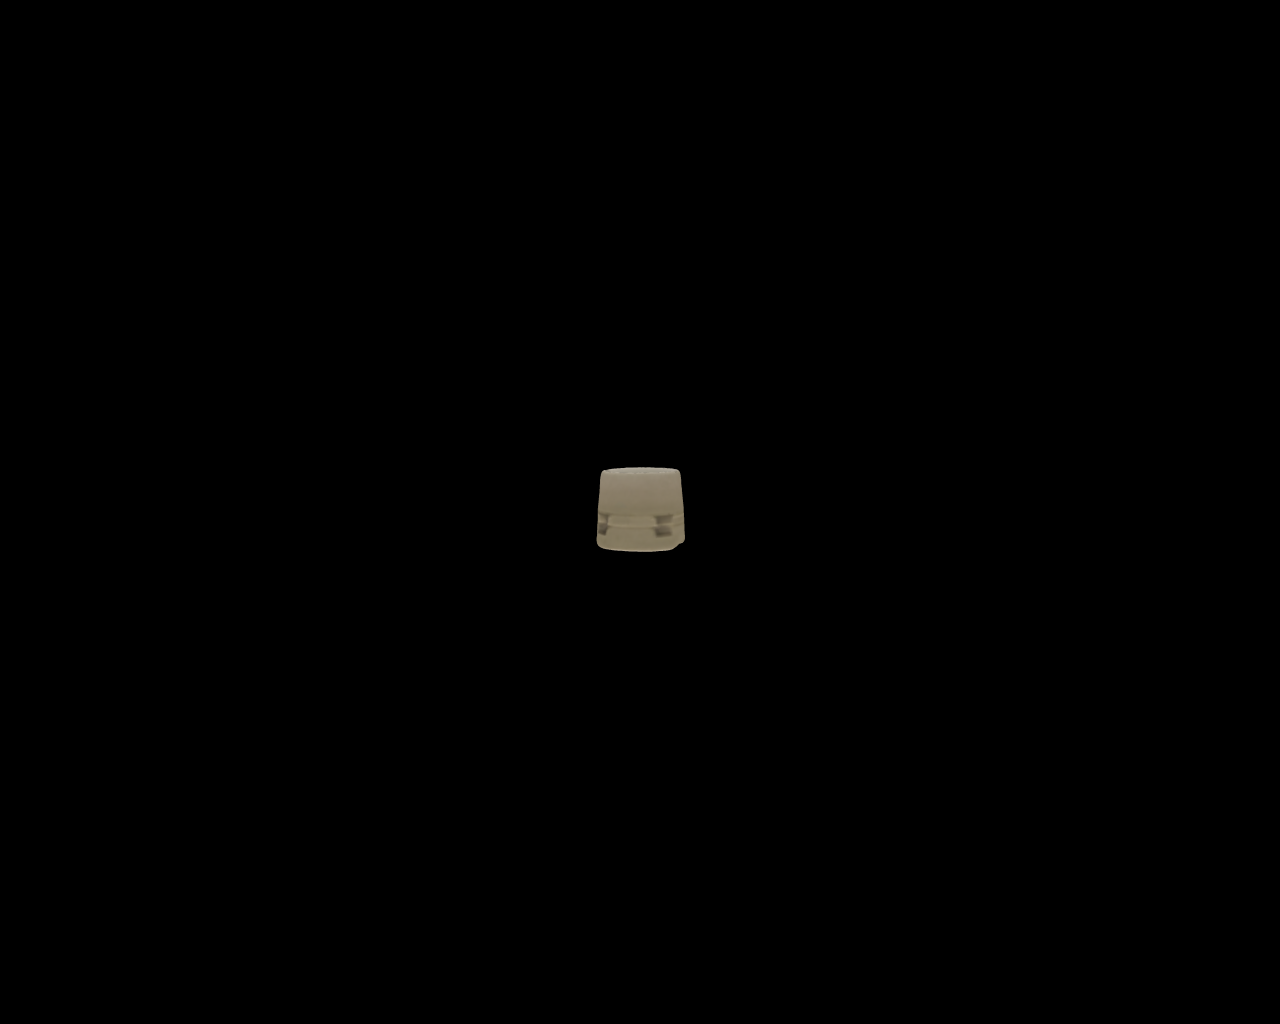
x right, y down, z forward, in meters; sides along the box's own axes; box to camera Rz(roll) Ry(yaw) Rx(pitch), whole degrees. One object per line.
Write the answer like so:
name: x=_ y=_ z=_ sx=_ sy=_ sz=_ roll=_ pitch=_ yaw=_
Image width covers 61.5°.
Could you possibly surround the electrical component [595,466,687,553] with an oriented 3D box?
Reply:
electrical component: x=0.001 y=-0.003 z=0.650 sx=0.055 sy=0.047 sz=0.055 roll=0 pitch=7 yaw=0
